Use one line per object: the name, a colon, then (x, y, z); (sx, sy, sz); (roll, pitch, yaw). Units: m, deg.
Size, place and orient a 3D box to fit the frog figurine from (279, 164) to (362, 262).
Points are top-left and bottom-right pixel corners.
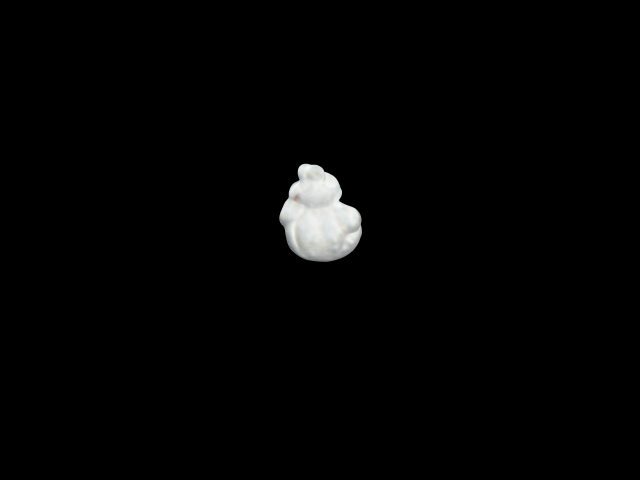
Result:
frog figurine: (0.003, -0.043, 0.850); (0.138, 0.125, 0.155); (16, -38, 13)
